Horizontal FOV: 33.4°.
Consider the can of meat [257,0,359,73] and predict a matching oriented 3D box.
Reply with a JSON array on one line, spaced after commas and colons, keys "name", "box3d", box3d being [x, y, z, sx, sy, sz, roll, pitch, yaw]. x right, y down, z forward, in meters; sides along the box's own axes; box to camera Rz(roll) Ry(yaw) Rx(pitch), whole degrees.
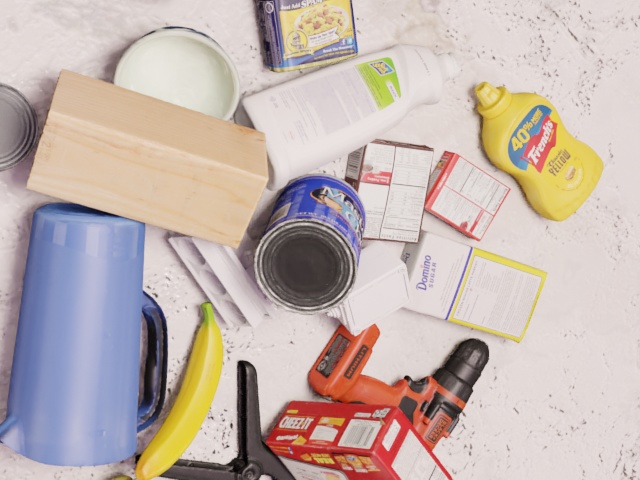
[{"name": "can of meat", "box3d": [-0.012, -0.225, 1.107, 0.102, 0.057, 0.084, -15, 109, -19]}]

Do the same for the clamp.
[{"name": "clamp", "box3d": [-0.081, 0.247, 1.192, 0.164, 0.036, 0.210, -48, 115, -10]}]

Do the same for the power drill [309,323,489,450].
[{"name": "power drill", "box3d": [0.094, 0.160, 1.237, 0.187, 0.057, 0.184, 36, 83, -24]}]

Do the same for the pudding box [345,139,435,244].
[{"name": "pudding box", "box3d": [0.074, -0.055, 1.191, 0.089, 0.039, 0.113, 6, 101, -25]}]

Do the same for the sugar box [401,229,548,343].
[{"name": "sugar box", "box3d": [0.174, 0.054, 1.254, 0.176, 0.048, 0.093, 19, 93, -22]}]

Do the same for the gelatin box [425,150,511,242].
[{"name": "gelatin box", "box3d": [0.166, -0.050, 1.235, 0.089, 0.030, 0.073, 30, 89, -22]}]

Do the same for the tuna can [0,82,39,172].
[{"name": "tuna can", "box3d": [-0.314, -0.109, 1.016, 0.086, 0.034, 0.086, -5, 104, -22]}]

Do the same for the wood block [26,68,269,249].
[{"name": "wood block", "box3d": [-0.162, -0.076, 1.017, 0.206, 0.091, 0.090, 16, 121, -16]}]

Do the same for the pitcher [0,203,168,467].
[{"name": "pitcher", "box3d": [-0.228, 0.090, 1.053, 0.145, 0.149, 0.243, 7, 96, 2]}]

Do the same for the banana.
[{"name": "banana", "box3d": [-0.141, 0.166, 1.119, 0.069, 0.037, 0.197, 44, 55, -45]}]

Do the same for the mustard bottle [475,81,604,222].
[{"name": "mustard bottle", "box3d": [0.244, -0.114, 1.239, 0.191, 0.058, 0.096, 42, 82, -25]}]

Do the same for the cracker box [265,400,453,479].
[{"name": "cracker box", "box3d": [0.065, 0.270, 1.180, 0.213, 0.164, 0.072, 54, 52, -27]}]

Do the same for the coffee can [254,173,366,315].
[{"name": "coffee can", "box3d": [-0.007, 0.001, 1.094, 0.103, 0.140, 0.103, 2, 112, 5]}]

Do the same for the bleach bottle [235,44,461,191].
[{"name": "bleach bottle", "box3d": [0.042, -0.142, 1.134, 0.250, 0.068, 0.102, -22, 81, -19]}]
